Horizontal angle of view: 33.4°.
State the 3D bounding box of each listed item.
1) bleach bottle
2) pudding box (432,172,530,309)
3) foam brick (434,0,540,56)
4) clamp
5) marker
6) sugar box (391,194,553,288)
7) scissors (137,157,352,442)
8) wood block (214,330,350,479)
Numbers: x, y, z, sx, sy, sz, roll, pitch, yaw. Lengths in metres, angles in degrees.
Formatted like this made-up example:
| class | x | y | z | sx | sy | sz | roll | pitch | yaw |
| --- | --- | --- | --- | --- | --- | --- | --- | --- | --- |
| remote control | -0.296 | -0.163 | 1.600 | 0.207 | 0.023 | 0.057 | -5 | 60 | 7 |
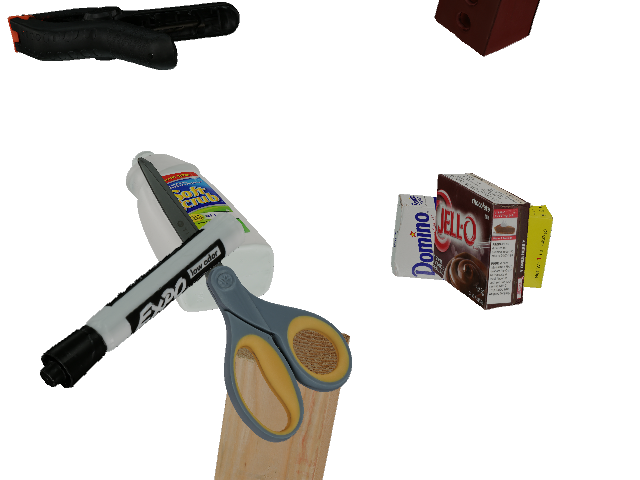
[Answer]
| class | x | y | z | sx | sy | sz | roll | pitch | yaw |
| --- | --- | --- | --- | --- | --- | --- | --- | --- | --- |
| bleach bottle | -0.142 | -0.025 | 1.079 | 0.102 | 0.068 | 0.251 | -10 | 33 | -27 |
| pudding box | 0.133 | -0.002 | 0.898 | 0.039 | 0.090 | 0.114 | -5 | 17 | -19 |
| foam brick | 0.121 | -0.179 | 0.745 | 0.051 | 0.078 | 0.053 | -31 | 60 | -30 |
| clamp | -0.147 | -0.156 | 0.791 | 0.172 | 0.039 | 0.120 | 11 | 22 | 26 |
| marker | -0.079 | 0.026 | 0.484 | 0.020 | 0.020 | 0.120 | 0 | 32 | 45 |
| sugar box | 0.174 | 0.001 | 1.245 | 0.176 | 0.093 | 0.048 | 3 | 22 | -2 |
| scissors | -0.044 | 0.029 | 0.694 | 0.096 | 0.202 | 0.016 | -15 | -10 | -27 |
| wood block | -0.040 | 0.183 | 0.961 | 0.090 | 0.206 | 0.090 | 13 | 22 | 7 |
